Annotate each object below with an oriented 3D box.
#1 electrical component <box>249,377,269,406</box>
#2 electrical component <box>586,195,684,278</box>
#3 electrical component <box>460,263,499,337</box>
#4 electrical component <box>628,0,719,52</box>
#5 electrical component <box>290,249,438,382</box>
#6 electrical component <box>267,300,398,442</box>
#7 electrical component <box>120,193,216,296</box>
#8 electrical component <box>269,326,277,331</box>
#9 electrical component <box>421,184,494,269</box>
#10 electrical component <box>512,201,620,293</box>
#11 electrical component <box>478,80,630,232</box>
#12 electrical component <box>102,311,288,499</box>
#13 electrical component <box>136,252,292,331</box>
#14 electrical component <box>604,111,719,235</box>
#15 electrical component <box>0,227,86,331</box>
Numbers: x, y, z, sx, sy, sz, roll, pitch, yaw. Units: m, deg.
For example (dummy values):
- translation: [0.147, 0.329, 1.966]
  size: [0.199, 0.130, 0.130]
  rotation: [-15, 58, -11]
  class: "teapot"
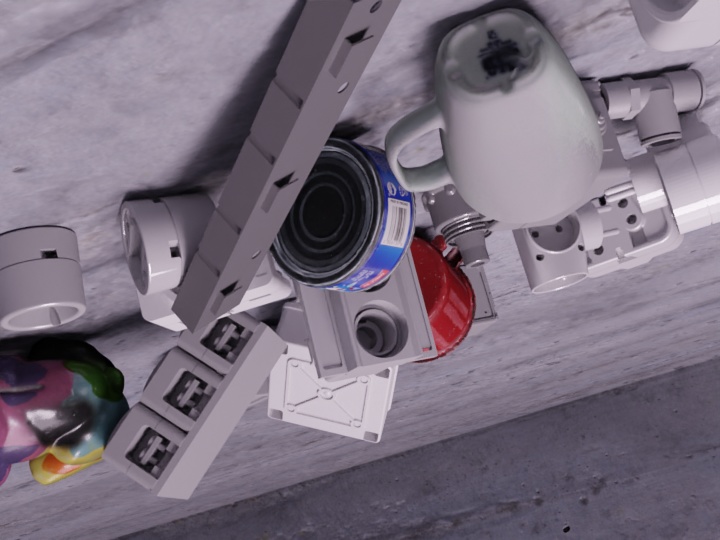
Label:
- translation: [-0.137, 0.101, 1.029]
  size: [0.095, 0.059, 0.054]
  rotation: [-1, 160, -45]
  class: "electrical component"
- translation: [0.217, -0.032, 0.899]
  size: [0.095, 0.053, 0.059]
  rotation: [-22, 164, 24]
  class: "electrical component"
- translation: [0.065, 0.032, 0.970]
  size: [0.096, 0.061, 0.061]
  rotation: [-9, 165, -22]
  class: "electrical component"
- translation: [0.153, -0.134, 0.446]
  size: [0.059, 0.053, 0.095]
  rotation: [-10, 165, -18]
  class: "electrical component"
- translation: [-0.008, 0.005, 0.670]
  size: [0.079, 0.121, 0.063]
  rotation: [-8, 167, -25]
  class: "electrical component"
- translation: [-0.023, 0.090, 0.953]
  size: [0.109, 0.056, 0.108]
  rotation: [13, 134, 5]
  class: "electrical component"
- translation: [-0.108, -0.017, 0.625]
  size: [0.047, 0.055, 0.055]
  rotation: [-13, 166, -24]
  class: "electrical component"
- translation: [-0.083, 0.070, 1.009]
  size: [0.046, 0.040, 0.040]
  rotation: [8, 154, -44]
  class: "electrical component"
- translation: [0.071, -0.032, 0.730]
  size: [0.048, 0.062, 0.048]
  rotation: [-14, 166, -4]
  class: "electrical component"
- translation: [0.153, -0.030, 0.794]
  size: [0.079, 0.077, 0.044]
  rotation: [-13, 166, -11]
  class: "electrical component"
- translation: [0.107, -0.068, 0.631]
  size: [0.061, 0.061, 0.096]
  rotation: [-8, 164, -27]
  class: "electrical component"
- translation: [-0.130, 0.098, 0.847]
  size: [0.150, 0.062, 0.089]
  rotation: [-57, 167, -8]
  class: "electrical component"
- translation: [-0.099, 0.002, 0.709]
  size: [0.089, 0.050, 0.056]
  rotation: [-17, 166, 8]
  class: "electrical component"
- translation: [0.194, -0.059, 0.691]
  size: [0.074, 0.052, 0.138]
  rotation: [-19, -166, 15]
  class: "electrical component"
- translation: [-0.192, 0.006, 0.637]
  size: [0.055, 0.047, 0.055]
  rotation: [-14, 166, -4]
  class: "electrical component"
